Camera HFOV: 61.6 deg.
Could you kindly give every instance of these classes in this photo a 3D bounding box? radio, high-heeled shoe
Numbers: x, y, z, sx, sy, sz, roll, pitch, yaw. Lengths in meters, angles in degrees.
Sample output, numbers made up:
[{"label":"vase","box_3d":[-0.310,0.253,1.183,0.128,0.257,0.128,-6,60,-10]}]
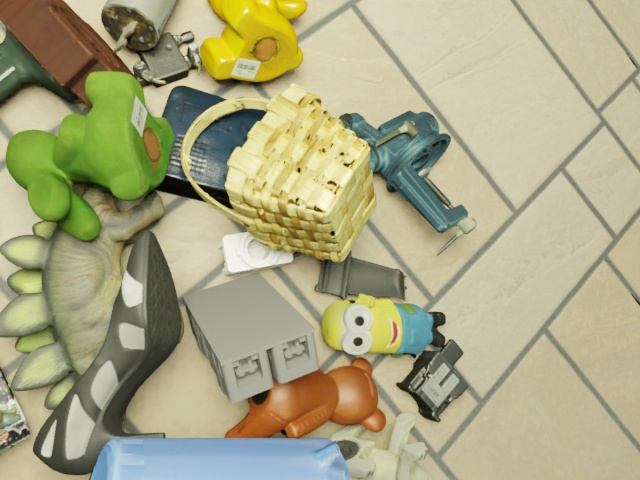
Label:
[{"label":"radio","box_3d":[-0.112,-0.114,0.740,0.229,0.073,0.131,14,75,-18]},{"label":"high-heeled shoe","box_3d":[-0.230,0.117,0.567,0.145,0.086,0.248,-4,82,8]}]

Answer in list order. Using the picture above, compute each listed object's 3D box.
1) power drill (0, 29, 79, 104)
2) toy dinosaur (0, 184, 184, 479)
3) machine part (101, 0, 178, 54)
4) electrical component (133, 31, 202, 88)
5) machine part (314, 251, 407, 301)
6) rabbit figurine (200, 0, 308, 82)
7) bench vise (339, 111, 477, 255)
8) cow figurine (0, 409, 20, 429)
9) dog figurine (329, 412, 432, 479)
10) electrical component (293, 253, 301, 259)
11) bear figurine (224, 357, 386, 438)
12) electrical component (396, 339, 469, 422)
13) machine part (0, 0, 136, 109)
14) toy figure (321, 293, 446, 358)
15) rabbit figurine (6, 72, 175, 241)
[{"label":"power drill","box_3d":[-0.399,-0.143,0.641,0.207,0.086,0.232,-40,91,-7]},{"label":"toy dinosaur","box_3d":[-0.266,0.092,0.639,0.199,0.105,0.471,-8,82,-14]},{"label":"machine part","box_3d":[-0.227,-0.342,0.723,0.079,0.079,0.243,20,64,-15]},{"label":"electrical component","box_3d":[-0.211,-0.249,0.743,0.102,0.045,0.078,-21,89,-21]},{"label":"machine part","box_3d":[0.063,0.054,0.788,0.139,0.039,0.084,14,71,-15]},{"label":"rabbit figurine","box_3d":[-0.095,-0.316,0.756,0.162,0.121,0.173,-11,55,-32]},{"label":"bench vise","box_3d":[0.125,-0.094,0.781,0.223,0.128,0.241,-26,70,-40]},{"label":"cow figurine","box_3d":[-0.383,0.221,0.537,0.127,0.085,0.194,14,93,12]},{"label":"dog figurine","box_3d":[0.084,0.350,0.718,0.172,0.121,0.190,-10,102,12]},{"label":"electrical component","box_3d":[-0.002,-0.002,0.760,0.094,0.063,0.021,-29,91,-20]},{"label":"bear figurine","box_3d":[-0.016,0.207,0.705,0.195,0.132,0.120,20,44,-42]},{"label":"electrical component","box_3d":[0.179,0.200,0.796,0.119,0.048,0.075,-39,95,-19]},{"label":"machine part","box_3d":[-0.292,-0.226,0.645,0.056,0.179,0.179,-41,95,3]},{"label":"toy figure","box_3d":[0.089,0.127,0.762,0.180,0.089,0.082,4,66,-27]},{"label":"rabbit figurine","box_3d":[-0.261,-0.081,0.592,0.170,0.121,0.159,-8,70,10]}]
